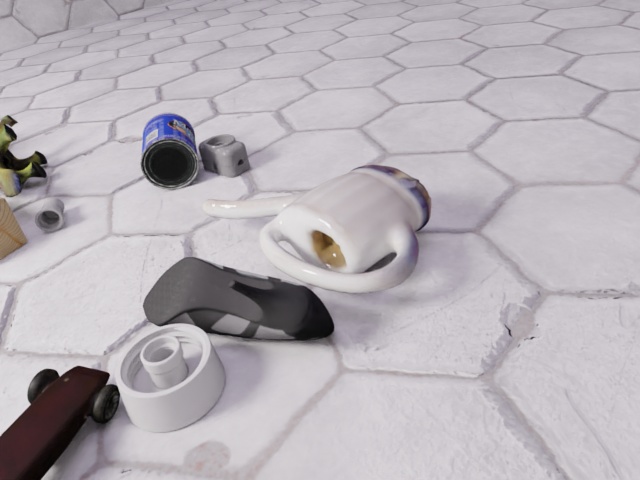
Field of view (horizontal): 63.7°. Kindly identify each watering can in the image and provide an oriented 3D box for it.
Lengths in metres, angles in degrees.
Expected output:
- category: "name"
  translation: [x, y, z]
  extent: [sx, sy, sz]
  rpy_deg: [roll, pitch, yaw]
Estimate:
- category: "watering can"
  translation: [0.002, -0.036, 0.717]
  extent: [0.227, 0.102, 0.351]
  rpy_deg: [-32, 41, -32]

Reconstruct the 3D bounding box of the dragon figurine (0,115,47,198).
- category: "dragon figurine"
  translation: [-0.697, -0.126, 1.036]
  extent: [0.243, 0.120, 0.417]
  rpy_deg: [-30, 34, -7]
